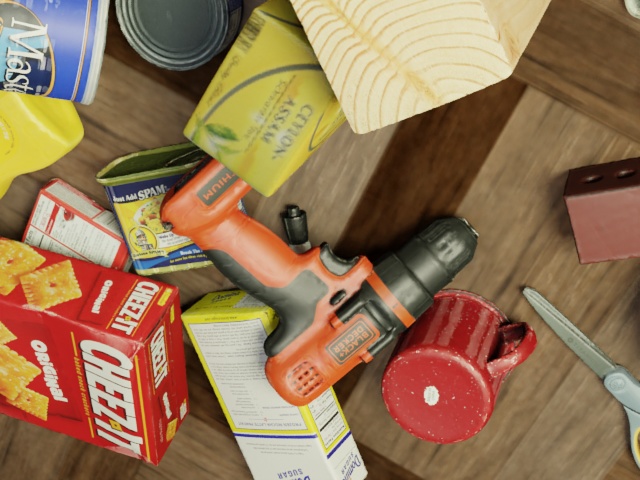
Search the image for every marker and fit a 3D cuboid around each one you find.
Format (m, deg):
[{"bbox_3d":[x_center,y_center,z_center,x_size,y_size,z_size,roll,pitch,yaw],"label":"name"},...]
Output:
[{"bbox_3d":[-0.011,0.031,0.824,0.020,0.020,0.121,-1,113,20],"label":"marker"}]

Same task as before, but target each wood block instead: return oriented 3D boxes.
[{"bbox_3d":[0.067,-0.144,0.608,0.090,0.205,0.091,-20,106,26],"label":"wood block"}]

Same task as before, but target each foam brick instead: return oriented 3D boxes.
[{"bbox_3d":[0.206,-0.021,0.705,0.078,0.053,0.051,-9,110,22],"label":"foam brick"}]

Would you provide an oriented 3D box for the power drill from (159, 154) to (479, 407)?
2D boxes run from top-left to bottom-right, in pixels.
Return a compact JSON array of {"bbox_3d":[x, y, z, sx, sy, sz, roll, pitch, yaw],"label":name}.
[{"bbox_3d":[-0.005,0.001,0.750,0.184,0.057,0.187,-41,102,1],"label":"power drill"}]

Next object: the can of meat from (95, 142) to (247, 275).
[{"bbox_3d":[-0.107,-0.025,0.811,0.102,0.057,0.084,-8,112,22],"label":"can of meat"}]

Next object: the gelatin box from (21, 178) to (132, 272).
[{"bbox_3d":[-0.196,0.003,0.870,0.089,0.030,0.073,31,121,5],"label":"gelatin box"}]

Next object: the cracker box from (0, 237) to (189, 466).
[{"bbox_3d":[-0.220,0.086,0.867,0.214,0.072,0.164,16,137,13],"label":"cracker box"}]

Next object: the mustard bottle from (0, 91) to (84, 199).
[{"bbox_3d":[-0.283,-0.071,0.850,0.192,0.058,0.096,-29,107,28],"label":"mustard bottle"}]

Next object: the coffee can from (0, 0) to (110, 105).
[{"bbox_3d":[-0.222,-0.154,0.732,0.140,0.103,0.103,7,120,-18],"label":"coffee can"}]

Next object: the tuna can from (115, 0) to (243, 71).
[{"bbox_3d":[-0.099,-0.166,0.755,0.086,0.033,0.086,8,116,16],"label":"tuna can"}]

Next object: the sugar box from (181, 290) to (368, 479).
[{"bbox_3d":[-0.035,0.124,0.852,0.094,0.048,0.176,-6,115,40],"label":"sugar box"}]

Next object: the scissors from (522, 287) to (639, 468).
[{"bbox_3d":[0.237,0.100,0.771,0.096,0.016,0.201,-27,103,26],"label":"scissors"}]

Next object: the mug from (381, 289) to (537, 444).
[{"bbox_3d":[0.103,0.091,0.776,0.117,0.081,0.093,-20,106,26],"label":"mug"}]
